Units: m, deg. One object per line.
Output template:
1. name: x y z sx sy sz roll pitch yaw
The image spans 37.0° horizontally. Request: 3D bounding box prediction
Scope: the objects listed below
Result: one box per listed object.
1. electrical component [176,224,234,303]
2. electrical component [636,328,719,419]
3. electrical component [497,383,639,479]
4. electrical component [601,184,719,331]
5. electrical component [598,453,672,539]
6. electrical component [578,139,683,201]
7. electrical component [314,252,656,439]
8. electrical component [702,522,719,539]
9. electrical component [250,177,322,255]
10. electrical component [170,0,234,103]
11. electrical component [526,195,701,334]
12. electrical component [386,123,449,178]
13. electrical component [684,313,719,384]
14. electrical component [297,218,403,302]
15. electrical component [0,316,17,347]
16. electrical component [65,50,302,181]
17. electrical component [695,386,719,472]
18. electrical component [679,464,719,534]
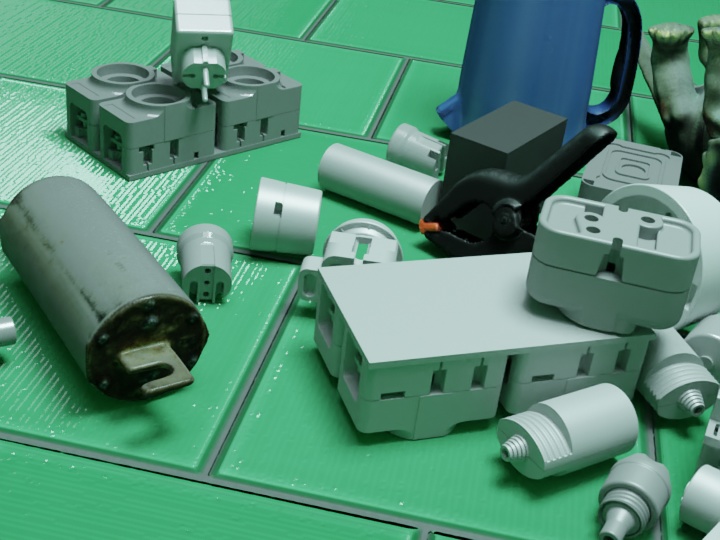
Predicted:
1. electrical component: -0.108 -0.004 0.753 0.040 0.040 0.046 0 37 -11
2. electrical component: 0.197 0.065 0.691 0.043 0.043 0.081 -2 32 -15
3. electrical component: 0.116 0.096 0.623 0.081 0.043 0.043 -12 35 -29
4. electrical component: 0.220 -0.009 0.766 0.060 0.108 0.108 -7 33 -34
5. electrical component: 0.145 0.128 0.583 0.035 0.035 0.061 21 36 23
6. electrical component: 0.222 -0.060 0.897 0.078 0.057 0.113 14 31 13
7. electrical component: 0.074 0.044 0.685 0.186 0.060 0.105 -4 32 -18
8. electrical component: 0.182 0.163 0.514 0.056 0.050 0.089 29 37 33
9. electrical component: -0.055 -0.039 0.809 0.047 0.055 0.055 9 30 -4
10. electrical component: -0.132 -0.177 0.903 0.047 0.065 0.076 -2 61 -14
11. electrical component: 0.153 -0.002 0.658 0.095 0.059 0.053 13 31 11
12. electrical component: 0.052 -0.104 0.957 0.046 0.040 0.040 25 34 19
13. electrical component: 0.247 0.049 0.733 0.040 0.040 0.078 24 34 27
14. electrical component: 0.000 0.000 0.750 0.078 0.058 0.057 8 33 3
15. electrical component: -0.239 0.042 0.643 0.062 0.043 0.043 -11 35 -30
16. electrical component: -0.156 -0.148 0.967 0.186 0.060 0.105 -21 40 -39
17. electrical component: 0.260 0.106 0.615 0.121 0.063 0.079 18 32 19
18. electrical component: 0.207 0.133 0.581 0.065 0.044 0.044 24 34 36
